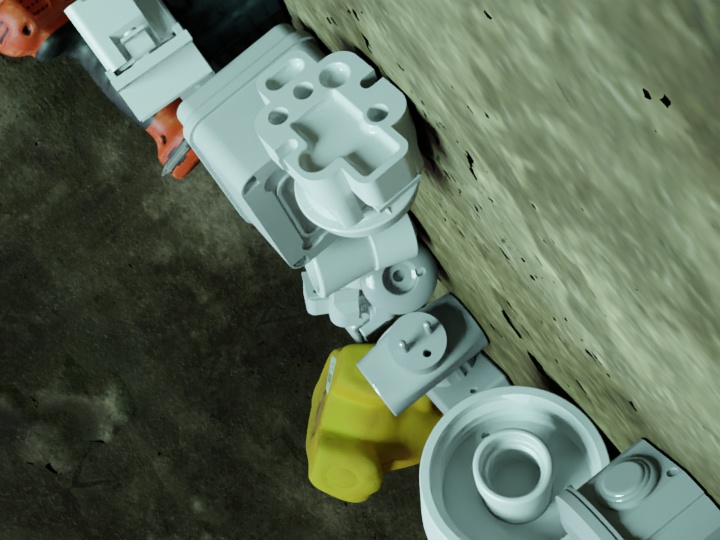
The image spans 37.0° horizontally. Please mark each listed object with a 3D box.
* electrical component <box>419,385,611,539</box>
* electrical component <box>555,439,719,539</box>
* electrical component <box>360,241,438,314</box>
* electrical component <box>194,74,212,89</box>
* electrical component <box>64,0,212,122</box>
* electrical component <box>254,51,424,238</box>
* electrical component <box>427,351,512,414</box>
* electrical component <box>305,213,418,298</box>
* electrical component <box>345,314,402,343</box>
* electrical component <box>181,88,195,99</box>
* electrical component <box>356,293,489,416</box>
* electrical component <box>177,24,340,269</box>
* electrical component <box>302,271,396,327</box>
[{"bbox_3d":[0.082,0.113,0.567,0.108,0.108,0.060,50,169,30],"label":"electrical component"},{"bbox_3d":[0.127,0.118,0.470,0.080,0.051,0.080,52,176,5],"label":"electrical component"},{"bbox_3d":[0.022,0.000,0.677,0.048,0.048,0.062,53,-178,-10],"label":"electrical component"},{"bbox_3d":[-0.094,-0.137,0.755,0.076,0.047,0.065,52,176,27],"label":"electrical component"},{"bbox_3d":[-0.107,-0.108,0.515,0.063,0.042,0.081,54,176,-12],"label":"electrical component"},{"bbox_3d":[-0.005,-0.050,0.458,0.078,0.058,0.057,45,171,30],"label":"electrical component"},{"bbox_3d":[0.064,0.068,0.758,0.075,0.047,0.083,55,175,-34],"label":"electrical component"},{"bbox_3d":[0.001,-0.015,0.624,0.044,0.065,0.044,160,90,-80],"label":"electrical component"},{"bbox_3d":[0.011,0.025,0.881,0.061,0.062,0.096,51,176,18],"label":"electrical component"},{"bbox_3d":[-0.111,-0.121,0.974,0.089,0.062,0.150,50,175,30],"label":"electrical component"},{"bbox_3d":[0.038,0.049,0.683,0.044,0.077,0.079,51,176,18],"label":"electrical component"},{"bbox_3d":[-0.035,-0.060,0.546,0.057,0.078,0.113,48,174,23],"label":"electrical component"},{"bbox_3d":[0.000,0.000,0.745,0.057,0.078,0.058,93,166,-54],"label":"electrical component"}]
